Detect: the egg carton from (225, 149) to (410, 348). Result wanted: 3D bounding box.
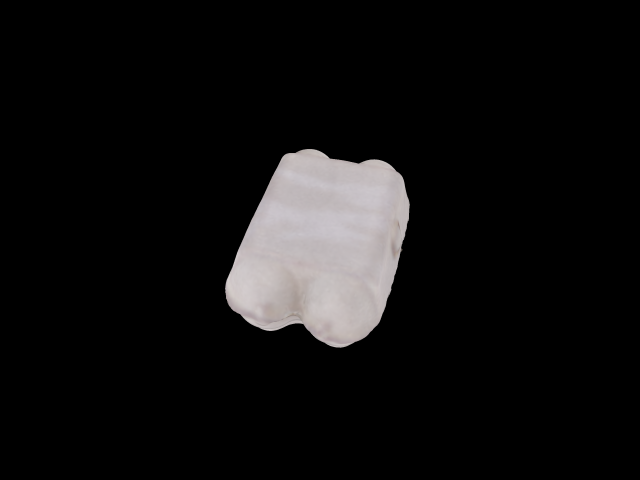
[{"bbox_3d":[0.004,0.001,0.400,0.107,0.069,0.150,11,51,9],"label":"egg carton"}]
